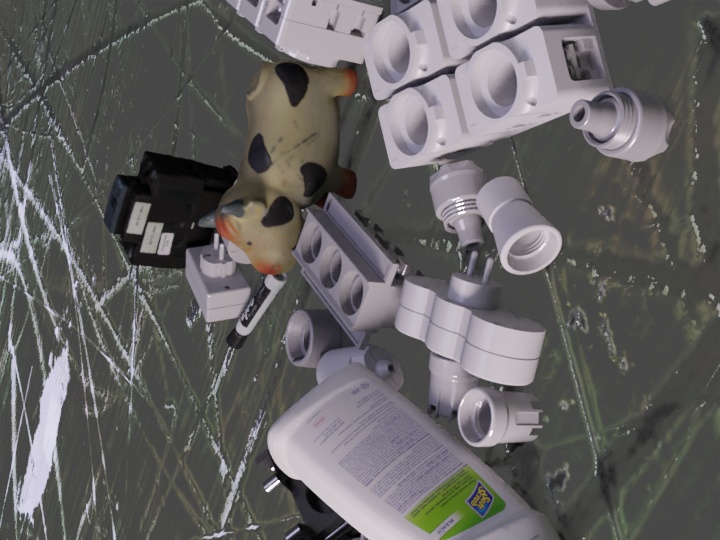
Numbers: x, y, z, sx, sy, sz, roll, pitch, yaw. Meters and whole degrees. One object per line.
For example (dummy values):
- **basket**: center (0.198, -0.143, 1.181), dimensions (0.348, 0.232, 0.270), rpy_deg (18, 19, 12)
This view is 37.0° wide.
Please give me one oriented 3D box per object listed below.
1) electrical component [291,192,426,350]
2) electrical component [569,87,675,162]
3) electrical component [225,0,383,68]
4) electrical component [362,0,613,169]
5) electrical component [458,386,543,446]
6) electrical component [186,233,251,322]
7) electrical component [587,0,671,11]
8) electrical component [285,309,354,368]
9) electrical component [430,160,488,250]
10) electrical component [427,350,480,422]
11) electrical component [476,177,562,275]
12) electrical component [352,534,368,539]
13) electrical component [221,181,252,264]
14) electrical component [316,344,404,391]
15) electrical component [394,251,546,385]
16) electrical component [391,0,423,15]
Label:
- **electrical component**: center (0.000, 0.000, 0.886), dimensions (0.121, 0.063, 0.078), rpy_deg (50, 126, 49)
- **electrical component**: center (0.156, -0.090, 0.653), dimensions (0.043, 0.062, 0.043), rpy_deg (-14, 74, 57)
- **electrical component**: center (-0.058, -0.243, 0.993), dimensions (0.150, 0.089, 0.061), rpy_deg (48, 125, 50)
- **electrical component**: center (0.079, -0.145, 0.762), dimensions (0.186, 0.060, 0.105), rpy_deg (-17, 85, 56)
- **electrical component**: center (0.096, 0.100, 0.733), dimensions (0.040, 0.046, 0.040), rpy_deg (-14, 73, 56)
- **electrical component**: center (-0.148, -0.003, 1.119), dimensions (0.083, 0.047, 0.075), rpy_deg (-123, 31, -45)
- **electrical component**: center (0.168, -0.190, 0.666), dimensions (0.055, 0.048, 0.066), rpy_deg (-13, 74, 49)
- **electrical component**: center (-0.034, 0.061, 0.946), dimensions (0.055, 0.047, 0.055), rpy_deg (-14, 73, 56)
- **electrical component**: center (0.077, -0.046, 0.790), dimensions (0.043, 0.043, 0.062), rpy_deg (-40, 54, 48)
- **electrical component**: center (0.069, 0.084, 0.787), dimensions (0.040, 0.040, 0.046), rpy_deg (22, 109, 57)
- **electrical component**: center (0.107, -0.034, 0.744), dimensions (0.044, 0.044, 0.065), rpy_deg (-61, 34, 32)
- **electrical component**: center (0.011, 0.216, 0.782), dimensions (0.052, 0.138, 0.073), rpy_deg (22, -108, -82)
- **electrical component**: center (-0.090, -0.059, 1.049), dimensions (0.138, 0.052, 0.073), rpy_deg (-62, 38, 32)
- **electrical component**: center (0.003, 0.083, 0.886), dimensions (0.081, 0.043, 0.043), rpy_deg (-15, 73, 56)
- **electrical component**: center (0.079, 0.024, 0.766), dimensions (0.138, 0.052, 0.073), rpy_deg (28, 109, 56)
- **electrical component**: center (0.061, -0.255, 0.830), dimensions (0.079, 0.063, 0.121), rpy_deg (-17, 71, 56)
